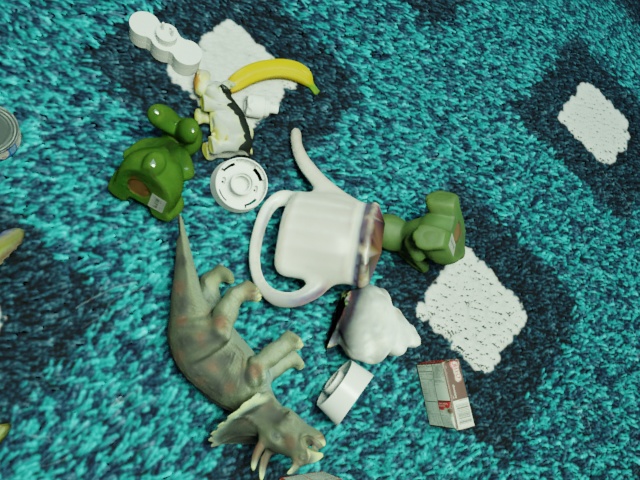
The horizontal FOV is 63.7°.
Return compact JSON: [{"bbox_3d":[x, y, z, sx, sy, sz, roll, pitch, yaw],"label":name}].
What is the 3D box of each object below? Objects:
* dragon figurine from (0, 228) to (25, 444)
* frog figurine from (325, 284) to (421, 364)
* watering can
[{"bbox_3d":[-0.504,0.190,0.654,0.416,0.122,0.240,-40,107,-25],"label":"dragon figurine"},{"bbox_3d":[0.104,0.150,0.878,0.159,0.120,0.141,20,41,-4],"label":"frog figurine"},{"bbox_3d":[0.003,-0.045,0.895,0.224,0.102,0.354,9,65,8],"label":"watering can"}]
